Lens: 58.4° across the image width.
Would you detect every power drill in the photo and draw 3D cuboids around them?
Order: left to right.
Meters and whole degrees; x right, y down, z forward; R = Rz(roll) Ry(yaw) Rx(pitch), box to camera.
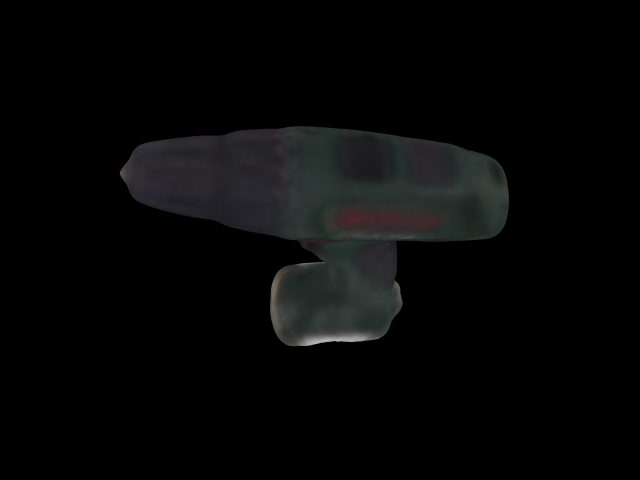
[{"bbox_3d":[0.004,0.001,0.400,0.229,0.208,0.075,-5,59,-3],"label":"power drill"}]
